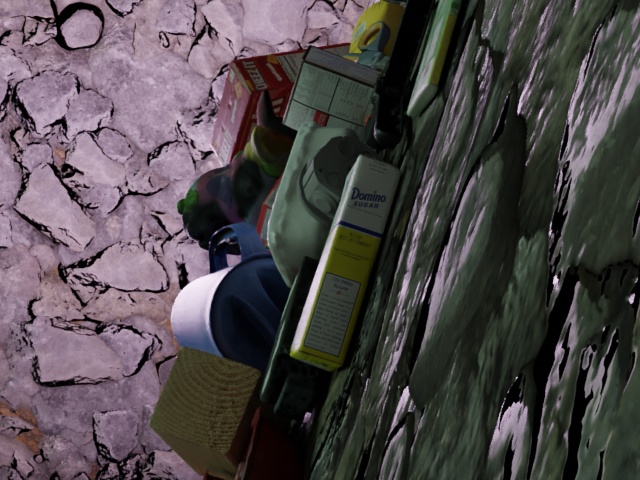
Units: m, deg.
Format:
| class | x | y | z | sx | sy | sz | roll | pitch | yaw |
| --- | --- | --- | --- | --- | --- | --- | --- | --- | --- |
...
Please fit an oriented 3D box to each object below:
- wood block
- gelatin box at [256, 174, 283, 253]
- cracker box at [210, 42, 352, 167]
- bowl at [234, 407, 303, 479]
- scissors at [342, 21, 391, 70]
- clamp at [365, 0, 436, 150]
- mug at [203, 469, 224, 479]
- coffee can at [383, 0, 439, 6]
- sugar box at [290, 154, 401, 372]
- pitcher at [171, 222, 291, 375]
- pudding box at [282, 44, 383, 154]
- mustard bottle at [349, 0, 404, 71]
| class | x | y | z | sx | sy | sz | roll | pitch | yaw |
| --- | --- | --- | --- | --- | --- | --- | --- | --- | --- |
| wood block | -0.101 | 0.197 | 1.135 | 0.206 | 0.090 | 0.090 | 74 | -145 | -64 |
| gelatin box | -0.051 | -0.031 | 1.309 | 0.089 | 0.030 | 0.073 | -62 | -9 | -56 |
| cracker box | -0.030 | -0.181 | 1.469 | 0.072 | 0.213 | 0.164 | 59 | 148 | 28 |
| bowl | -0.054 | 0.239 | 0.977 | 0.162 | 0.055 | 0.162 | -165 | 92 | -87 |
| scissors | 0.073 | -0.215 | 1.199 | 0.096 | 0.016 | 0.202 | -56 | 23 | -14 |
| clamp | 0.067 | -0.133 | 1.018 | 0.210 | 0.036 | 0.164 | 110 | 176 | -70 |
| mug | -0.094 | 0.296 | 1.121 | 0.117 | 0.081 | 0.093 | 128 | 159 | -81 |
| coffee can | 0.087 | -0.312 | 1.028 | 0.103 | 0.103 | 0.140 | 129 | 158 | -82 |
| sugar box | 0.022 | 0.022 | 0.922 | 0.093 | 0.048 | 0.176 | 123 | 168 | -79 |
| pitcher | -0.095 | 0.079 | 1.229 | 0.149 | 0.145 | 0.243 | -62 | 17 | -14 |
| pudding box | 0.024 | -0.147 | 1.148 | 0.039 | 0.113 | 0.090 | -69 | 0 | -51 |
| mustard bottle | 0.058 | -0.201 | 1.306 | 0.096 | 0.058 | 0.191 | -43 | 26 | 50 |
